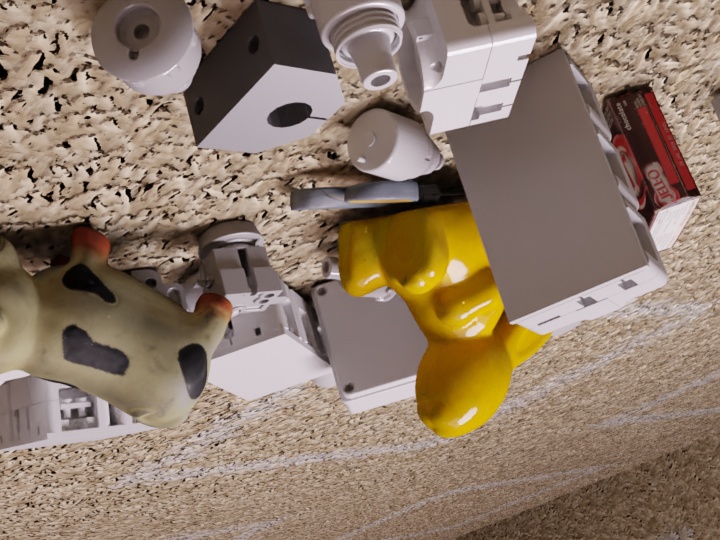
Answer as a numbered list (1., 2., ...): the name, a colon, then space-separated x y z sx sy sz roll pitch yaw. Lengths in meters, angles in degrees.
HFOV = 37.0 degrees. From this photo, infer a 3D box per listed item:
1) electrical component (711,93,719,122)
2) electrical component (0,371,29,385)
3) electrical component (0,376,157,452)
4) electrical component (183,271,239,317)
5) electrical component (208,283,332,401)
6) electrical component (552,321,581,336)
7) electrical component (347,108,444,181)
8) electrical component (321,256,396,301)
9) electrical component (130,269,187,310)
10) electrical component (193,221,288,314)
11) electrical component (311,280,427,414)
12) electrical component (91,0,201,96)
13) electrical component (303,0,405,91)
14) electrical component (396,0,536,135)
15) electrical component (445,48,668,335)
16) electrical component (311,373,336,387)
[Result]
1. electrical component: 0.303 -0.093 0.772 0.062 0.096 0.061 0 155 -37
2. electrical component: -0.279 0.053 0.765 0.095 0.053 0.059 -12 159 -12
3. electrical component: -0.238 0.110 0.886 0.105 0.060 0.186 -2 170 -35
4. electrical component: -0.120 0.023 0.825 0.062 0.043 0.043 -26 158 27
5. electrical component: -0.087 0.056 0.912 0.089 0.061 0.150 -20 160 9
6. electrical component: 0.184 0.037 1.086 0.095 0.053 0.059 -31 156 34
7. electrical component: 0.027 -0.076 0.681 0.040 0.040 0.078 -30 156 32
8. electrical component: 0.000 0.000 0.860 0.062 0.048 0.048 4 152 -30
9. electrical component: -0.172 0.037 0.802 0.078 0.058 0.057 -7 156 -18
10. electrical component: -0.088 -0.002 0.766 0.066 0.055 0.048 -4 157 -31
11. electrical component: 0.025 0.055 0.925 0.109 0.108 0.056 -16 158 0
12. electrical component: -0.096 -0.103 0.511 0.048 0.048 0.062 -18 167 3
13. electrical component: 0.002 -0.117 0.520 0.048 0.062 0.048 -15 160 -5
14. electrical component: 0.053 -0.117 0.578 0.056 0.050 0.089 -14 160 -8
15. electrical component: 0.120 -0.046 0.674 0.089 0.150 0.062 -25 157 22
16. electrical component: -0.015 0.080 1.057 0.079 0.044 0.077 -14 160 -7
